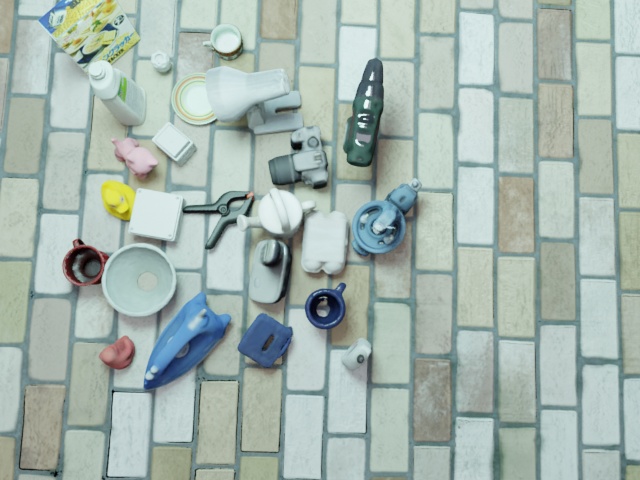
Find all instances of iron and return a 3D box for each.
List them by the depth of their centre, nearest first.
[{"bbox_3d":[-0.319,0.242,1.271,0.118,0.141,0.258,39,84,3],"label":"iron"}]

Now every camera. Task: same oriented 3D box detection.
[{"bbox_3d":[-0.054,-0.189,1.347,0.137,0.101,0.143,-11,84,-3],"label":"camera"}]

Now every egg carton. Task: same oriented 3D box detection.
[{"bbox_3d":[0.012,0.005,1.343,0.107,0.069,0.150,4,84,-1],"label":"egg carton"}]

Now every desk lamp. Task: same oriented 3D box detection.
[{"bbox_3d":[-0.143,-0.323,1.302,0.203,0.213,0.118,-7,84,-2],"label":"desk lamp"}]

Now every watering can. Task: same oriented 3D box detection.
[{"bbox_3d":[-0.095,-0.056,1.284,0.173,0.194,0.101,-39,86,-5],"label":"watering can"}]

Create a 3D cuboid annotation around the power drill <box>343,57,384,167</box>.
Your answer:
[{"bbox_3d":[0.099,-0.270,1.306,0.075,0.208,0.230,8,83,0],"label":"power drill"}]

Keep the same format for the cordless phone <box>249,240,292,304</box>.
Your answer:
[{"bbox_3d":[-0.115,0.068,1.274,0.094,0.185,0.148,6,83,-1],"label":"cordless phone"}]

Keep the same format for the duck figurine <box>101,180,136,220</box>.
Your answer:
[{"bbox_3d":[-0.474,-0.098,1.331,0.077,0.086,0.104,-39,86,-5],"label":"duck figurine"}]

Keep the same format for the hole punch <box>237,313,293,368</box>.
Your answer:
[{"bbox_3d":[-0.122,0.227,1.304,0.101,0.091,0.109,33,84,2],"label":"hole punch"}]

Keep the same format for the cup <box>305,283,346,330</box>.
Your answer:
[{"bbox_3d":[0.018,0.147,1.315,0.091,0.095,0.118,37,84,3],"label":"cup"}]

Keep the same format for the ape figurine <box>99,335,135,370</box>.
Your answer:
[{"bbox_3d":[-0.461,0.257,1.289,0.078,0.092,0.076,-7,84,-2],"label":"ape figurine"}]

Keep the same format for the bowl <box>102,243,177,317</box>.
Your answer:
[{"bbox_3d":[-0.408,0.093,1.318,0.167,0.074,0.167,0,84,-2],"label":"bowl"}]

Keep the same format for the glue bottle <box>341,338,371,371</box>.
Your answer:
[{"bbox_3d":[0.085,0.256,1.266,0.037,0.173,0.078,40,84,3],"label":"glue bottle"}]

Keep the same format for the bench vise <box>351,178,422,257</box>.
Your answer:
[{"bbox_3d":[0.147,-0.064,1.279,0.121,0.219,0.207,23,84,1],"label":"bench vise"}]

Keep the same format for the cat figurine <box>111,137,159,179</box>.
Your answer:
[{"bbox_3d":[-0.430,-0.194,1.327,0.128,0.117,0.067,39,84,3],"label":"cat figurine"}]
